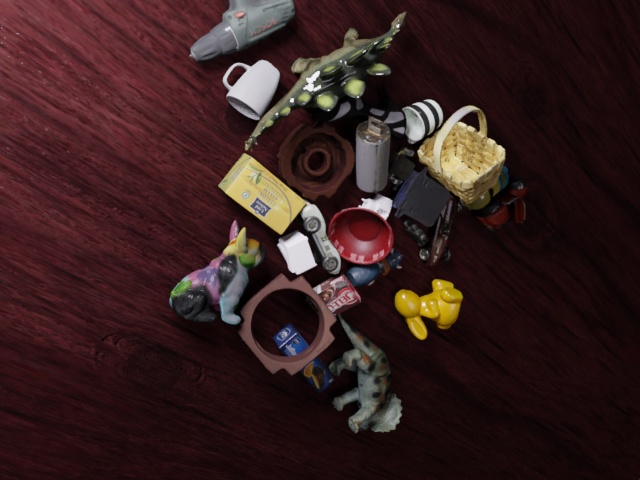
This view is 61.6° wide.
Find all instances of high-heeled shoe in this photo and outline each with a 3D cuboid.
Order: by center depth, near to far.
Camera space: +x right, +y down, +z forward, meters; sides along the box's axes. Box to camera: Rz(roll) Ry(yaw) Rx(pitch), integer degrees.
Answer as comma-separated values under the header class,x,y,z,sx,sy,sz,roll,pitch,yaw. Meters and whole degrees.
class,x,y,z,sx,sy,sz,roll,pitch,yaw
high-heeled shoe,0.094,-0.262,1.223,0.249,0.086,0.145,-27,112,-25

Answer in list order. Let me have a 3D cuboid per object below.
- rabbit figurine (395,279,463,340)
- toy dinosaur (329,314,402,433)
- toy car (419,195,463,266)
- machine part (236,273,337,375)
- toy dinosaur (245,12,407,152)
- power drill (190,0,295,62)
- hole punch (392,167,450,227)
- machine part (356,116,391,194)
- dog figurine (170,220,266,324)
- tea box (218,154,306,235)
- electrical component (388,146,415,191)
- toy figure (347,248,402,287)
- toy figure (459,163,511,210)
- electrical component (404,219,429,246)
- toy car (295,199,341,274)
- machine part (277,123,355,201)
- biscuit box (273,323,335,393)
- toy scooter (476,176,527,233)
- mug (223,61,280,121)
class,x,y,z,sx,sy,sz,roll,pitch,yaw
rabbit figurine,0.284,0.182,1.478,0.173,0.122,0.162,8,114,-13
toy dinosaur,0.133,0.372,1.461,0.192,0.131,0.404,-11,108,-35
toy car,0.327,-0.023,1.444,0.089,0.053,0.202,3,105,-30
machine part,-0.079,0.197,1.267,0.201,0.087,0.201,-40,92,-9
toy dinosaur,0.016,-0.329,1.102,0.471,0.199,0.105,-41,117,-9
power drill,-0.169,-0.472,1.032,0.232,0.086,0.207,-24,113,-18
hole punch,0.245,-0.107,1.357,0.115,0.092,0.142,29,96,-23
machine part,0.119,-0.188,1.229,0.079,0.079,0.243,-29,149,-14
dog figurine,-0.221,0.065,1.186,0.191,0.109,0.219,10,99,-25
tea box,-0.127,-0.100,1.190,0.169,0.068,0.098,37,90,-32
electrical component,0.197,-0.178,1.329,0.078,0.045,0.102,35,91,-29
toy figure,0.142,0.069,1.386,0.154,0.058,0.064,-24,124,-22
toy figure,0.443,-0.148,1.425,0.180,0.089,0.082,-33,96,-24
electrical component,0.255,-0.014,1.404,0.021,0.063,0.094,-43,121,-7
toy car,-0.003,-0.004,1.279,0.056,0.074,0.201,-31,118,-11
machine part,-0.011,-0.180,1.224,0.179,0.056,0.179,-8,111,-22
biscuit box,-0.040,0.305,1.380,0.063,0.059,0.202,-39,119,-8
toy scooter,0.519,-0.080,1.503,0.184,0.075,0.135,-36,120,-16
mug,-0.140,-0.320,1.105,0.109,0.081,0.107,37,78,-24
